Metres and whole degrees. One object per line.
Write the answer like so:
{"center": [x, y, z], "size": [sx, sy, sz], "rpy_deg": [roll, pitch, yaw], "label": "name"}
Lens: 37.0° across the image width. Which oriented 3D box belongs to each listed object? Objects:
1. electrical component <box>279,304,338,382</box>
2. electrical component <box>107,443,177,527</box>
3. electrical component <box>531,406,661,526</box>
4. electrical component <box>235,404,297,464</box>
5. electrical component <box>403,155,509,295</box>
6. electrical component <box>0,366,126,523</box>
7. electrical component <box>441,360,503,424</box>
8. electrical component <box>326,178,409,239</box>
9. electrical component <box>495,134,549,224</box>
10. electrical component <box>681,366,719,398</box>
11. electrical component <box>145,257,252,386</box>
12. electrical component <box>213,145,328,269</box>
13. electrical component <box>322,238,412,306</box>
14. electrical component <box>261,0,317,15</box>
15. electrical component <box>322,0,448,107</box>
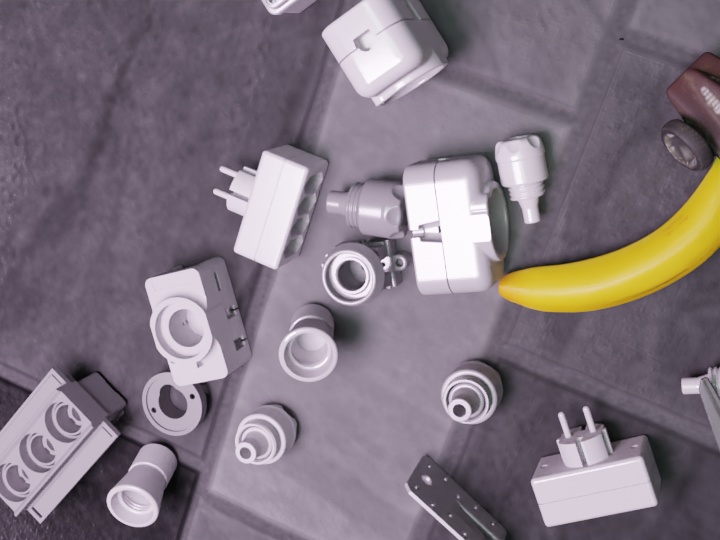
{"center": [-0.038, 0.052, 0.825], "size": [0.044, 0.065, 0.044], "rpy_deg": [0, 110, 1], "label": "electrical component"}
{"center": [-0.179, 0.177, 0.901], "size": [0.044, 0.065, 0.044], "rpy_deg": [5, 120, 9], "label": "electrical component"}
{"center": [0.167, 0.136, 0.785], "size": [0.083, 0.047, 0.075], "rpy_deg": [-17, 96, 21], "label": "electrical component"}
{"center": [-0.079, 0.135, 0.860], "size": [0.043, 0.062, 0.043], "rpy_deg": [4, 103, 18], "label": "electrical component"}
{"center": [0.072, -0.033, 0.774], "size": [0.059, 0.054, 0.095], "rpy_deg": [-4, 101, 23], "label": "electrical component"}
{"center": [-0.260, 0.147, 0.923], "size": [0.079, 0.063, 0.121], "rpy_deg": [45, 112, 5], "label": "electrical component"}
{"center": [0.081, 0.094, 0.797], "size": [0.043, 0.062, 0.043], "rpy_deg": [4, 103, 18], "label": "electrical component"}
{"center": [0.006, -0.047, 0.800], "size": [0.062, 0.043, 0.043], "rpy_deg": [8, 105, 19], "label": "electrical component"}
{"center": [0.117, -0.064, 0.764], "size": [0.035, 0.035, 0.061], "rpy_deg": [-8, 102, 20], "label": "electrical component"}
{"center": [0.256, 0.080, 0.749], "size": [0.061, 0.035, 0.035], "rpy_deg": [-5, 101, 22], "label": "electrical component"}
{"center": [-0.130, 0.042, 0.859], "size": [0.050, 0.056, 0.089], "rpy_deg": [-12, 98, 21], "label": "electrical component"}
{"center": [-0.077, -0.056, 0.824], "size": [0.076, 0.047, 0.083], "rpy_deg": [23, 108, 12], "label": "electrical component"}
{"center": [0.000, 0.000, 0.806], "size": [0.066, 0.055, 0.048], "rpy_deg": [-6, 100, 20], "label": "electrical component"}
{"center": [-0.042, -0.255, 0.761], "size": [0.109, 0.056, 0.108], "rpy_deg": [-31, 91, 22], "label": "electrical component"}
{"center": [0.022, -0.153, 0.742], "size": [0.054, 0.095, 0.059], "rpy_deg": [-32, 91, 22], "label": "electrical component"}
